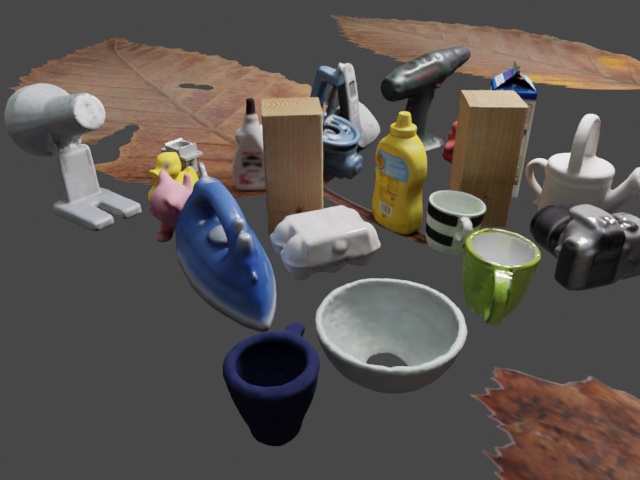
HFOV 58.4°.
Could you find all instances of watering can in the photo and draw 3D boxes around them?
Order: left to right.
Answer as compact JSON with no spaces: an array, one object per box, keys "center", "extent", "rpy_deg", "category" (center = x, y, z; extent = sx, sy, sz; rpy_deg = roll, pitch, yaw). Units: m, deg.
[{"center":[0.417,-0.102,0.904],"extent":[0.172,0.194,0.101],"rpy_deg":[9,31,15],"category":"watering can"}]

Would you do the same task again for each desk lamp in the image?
[{"center":[-0.412,-0.149,0.961],"extent":[0.202,0.214,0.118],"rpy_deg":[19,35,30],"category":"desk lamp"}]

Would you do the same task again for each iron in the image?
[{"center":[-0.123,-0.002,0.780],"extent":[0.119,0.141,0.257],"rpy_deg":[-15,33,-24],"category":"iron"}]

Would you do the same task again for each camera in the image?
[{"center":[0.388,-0.009,0.836],"extent":[0.143,0.101,0.136],"rpy_deg":[-10,32,-17],"category":"camera"}]

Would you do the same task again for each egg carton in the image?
[{"center":[0.008,0.003,0.845],"extent":[0.150,0.069,0.107],"rpy_deg":[-13,32,-21],"category":"egg carton"}]

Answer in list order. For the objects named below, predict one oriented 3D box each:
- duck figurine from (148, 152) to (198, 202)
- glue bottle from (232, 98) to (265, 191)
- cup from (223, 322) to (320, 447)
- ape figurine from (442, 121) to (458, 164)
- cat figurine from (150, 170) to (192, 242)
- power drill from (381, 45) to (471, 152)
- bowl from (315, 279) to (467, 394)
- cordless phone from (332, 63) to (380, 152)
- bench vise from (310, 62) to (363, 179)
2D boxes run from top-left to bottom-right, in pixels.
[{"center":[-0.267,-0.118,1.037],"extent":[0.077,0.086,0.105],"rpy_deg":[19,35,29],"category":"duck figurine"},{"center":[-0.125,-0.174,1.048],"extent":[0.078,0.173,0.037],"rpy_deg":[-3,30,-5],"category":"glue bottle"},{"center":[-0.042,0.146,0.571],"extent":[0.091,0.095,0.118],"rpy_deg":[9,31,16],"category":"cup"},{"center":[0.288,-0.204,1.183],"extent":[0.078,0.092,0.076],"rpy_deg":[-17,34,-27],"category":"ape figurine"},{"center":[-0.226,-0.060,0.904],"extent":[0.067,0.118,0.128],"rpy_deg":[4,30,8],"category":"cat figurine"},{"center":[0.228,-0.302,1.236],"extent":[0.230,0.208,0.075],"rpy_deg":[-20,36,-31],"category":"power drill"},{"center":[0.077,0.117,0.643],"extent":[0.167,0.075,0.167],"rpy_deg":[0,30,0],"category":"bowl"},{"center":[0.077,-0.298,1.252],"extent":[0.094,0.185,0.148],"rpy_deg":[11,32,18],"category":"cordless phone"},{"center":[-0.015,-0.233,1.104],"extent":[0.207,0.220,0.121],"rpy_deg":[7,31,13],"category":"bench vise"}]
